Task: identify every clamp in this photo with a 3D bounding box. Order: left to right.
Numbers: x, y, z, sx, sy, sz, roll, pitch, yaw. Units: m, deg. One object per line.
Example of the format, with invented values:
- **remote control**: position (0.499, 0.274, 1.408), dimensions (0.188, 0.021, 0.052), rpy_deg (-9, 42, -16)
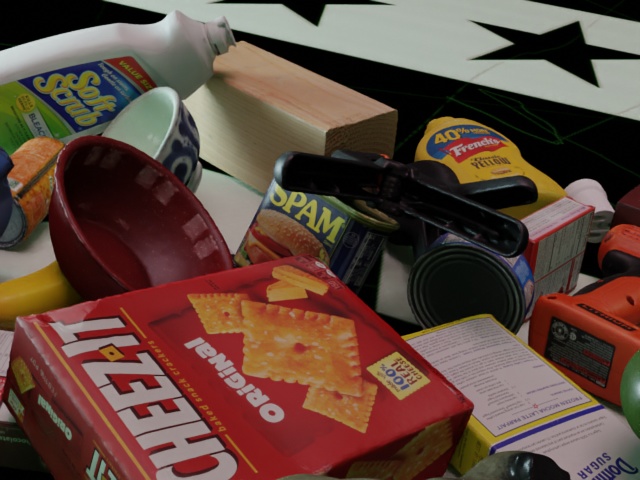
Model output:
- **clamp**: position (0.041, -0.039, 0.744), dimensions (0.164, 0.036, 0.210), rpy_deg (17, 9, -10)
- **clamp**: position (0.099, -0.028, 0.859), dimensions (0.120, 0.039, 0.172), rpy_deg (-40, 35, 3)

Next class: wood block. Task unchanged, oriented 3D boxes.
- **wood block**: position (-0.037, -0.103, 0.972), dimensions (0.090, 0.091, 0.206), rpy_deg (-21, 38, -39)

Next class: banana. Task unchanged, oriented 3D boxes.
- **banana**: position (-0.191, 0.020, 0.774), dimensions (0.069, 0.037, 0.197), rpy_deg (26, 27, -8)

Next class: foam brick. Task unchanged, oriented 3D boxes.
- **foam brick**: position (0.283, -0.014, 0.897), dimensions (0.051, 0.053, 0.078), rpy_deg (25, 36, 31)

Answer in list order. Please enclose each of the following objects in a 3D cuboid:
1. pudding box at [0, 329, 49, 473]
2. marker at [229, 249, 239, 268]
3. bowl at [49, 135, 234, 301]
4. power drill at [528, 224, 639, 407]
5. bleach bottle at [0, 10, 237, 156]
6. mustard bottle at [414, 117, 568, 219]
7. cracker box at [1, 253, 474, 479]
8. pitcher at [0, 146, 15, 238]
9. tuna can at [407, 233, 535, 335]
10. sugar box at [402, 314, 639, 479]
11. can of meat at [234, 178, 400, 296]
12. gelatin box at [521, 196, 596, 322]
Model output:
- **pudding box**: position (-0.176, 0.097, 0.654), dimensions (0.113, 0.039, 0.090), rpy_deg (8, 31, 1)
- **marker**: position (-0.046, 0.039, 0.793), dimensions (0.020, 0.020, 0.121), rpy_deg (-15, 35, -30)
- **bowl**: position (-0.136, 0.005, 0.759), dimensions (0.162, 0.055, 0.162), rpy_deg (39, 26, -23)
- **power drill**: position (0.253, 0.058, 0.767), dimensions (0.185, 0.057, 0.187), rpy_deg (24, 32, 37)
- **bleach bottle**: position (-0.198, -0.145, 0.932), dimensions (0.251, 0.102, 0.068), rpy_deg (-20, 34, 3)
- **mustard bottle**: position (0.138, -0.062, 0.957), dimensions (0.096, 0.058, 0.192), rpy_deg (-10, 32, -13)
- **cracker box**: position (-0.045, 0.091, 0.608), dimensions (0.213, 0.072, 0.164), rpy_deg (-12, 42, -40)
- **pitcher**: position (-0.296, 0.031, 0.683), dimensions (0.145, 0.149, 0.243), rpy_deg (16, 31, -11)
- **tuna can**: position (0.107, 0.035, 0.754), dimensions (0.086, 0.086, 0.033), rpy_deg (16, 30, 19)
- **sugar box**: position (0.122, 0.115, 0.658), dimensions (0.093, 0.048, 0.176), rpy_deg (-13, 37, -29)
- **can of meat**: position (-0.005, 0.001, 0.781), dimensions (0.102, 0.084, 0.057), rpy_deg (34, 13, 32)
- **gelatin box**: position (0.169, 0.014, 0.812), dimensions (0.030, 0.073, 0.089), rpy_deg (27, 37, 34)
